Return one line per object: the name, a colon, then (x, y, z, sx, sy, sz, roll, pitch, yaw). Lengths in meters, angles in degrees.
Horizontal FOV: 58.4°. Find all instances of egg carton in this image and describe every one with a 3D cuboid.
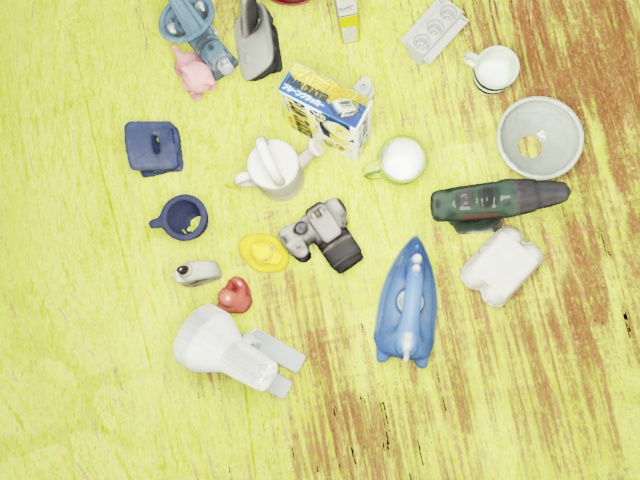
egg carton: (0.349, 0.050, 1.107, 0.107, 0.069, 0.150, 42, 87, 8)

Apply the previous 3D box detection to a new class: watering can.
watering can: (-0.082, -0.146, 1.097, 0.173, 0.194, 0.101, -43, 82, -2)

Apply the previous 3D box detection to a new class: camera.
camera: (0.010, 0.004, 1.119, 0.143, 0.101, 0.137, -34, 82, -1)

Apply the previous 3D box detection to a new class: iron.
iron: (0.169, 0.109, 1.075, 0.118, 0.141, 0.258, 7, 83, 5)

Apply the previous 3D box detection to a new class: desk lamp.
desk lamp: (-0.141, 0.209, 1.045, 0.203, 0.213, 0.118, 26, 85, 7)

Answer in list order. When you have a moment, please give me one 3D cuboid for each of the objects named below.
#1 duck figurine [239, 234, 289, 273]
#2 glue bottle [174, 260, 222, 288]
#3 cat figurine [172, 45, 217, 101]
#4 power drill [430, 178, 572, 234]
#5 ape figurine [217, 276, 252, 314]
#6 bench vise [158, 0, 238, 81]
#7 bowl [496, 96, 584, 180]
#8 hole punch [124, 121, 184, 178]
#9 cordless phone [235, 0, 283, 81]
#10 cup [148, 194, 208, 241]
duck figurine: (-0.115, 0.022, 1.132, 0.104, 0.086, 0.077, 25, 85, 7)
glue bottle: (-0.242, 0.063, 1.091, 0.078, 0.173, 0.037, -22, 82, 1)
cat figurine: (-0.261, -0.345, 1.172, 0.067, 0.118, 0.128, -36, 82, -1)
power drill: (0.314, -0.064, 1.054, 0.229, 0.208, 0.076, -5, 82, 3)
ape figurine: (-0.174, 0.112, 1.121, 0.078, 0.092, 0.076, -41, 82, -2)
bench vise: (-0.239, -0.429, 1.130, 0.207, 0.220, 0.121, 33, 86, 7)
bowl: (0.425, -0.193, 1.131, 0.167, 0.075, 0.167, 0, 83, 4)
hole punch: (-0.338, -0.192, 1.171, 0.101, 0.091, 0.109, -10, 82, 2)
cordless phone: (-0.135, -0.415, 1.139, 0.094, 0.185, 0.147, -14, 82, 2)
cup: (-0.273, -0.035, 1.145, 0.117, 0.095, 0.092, -12, 82, 2)
